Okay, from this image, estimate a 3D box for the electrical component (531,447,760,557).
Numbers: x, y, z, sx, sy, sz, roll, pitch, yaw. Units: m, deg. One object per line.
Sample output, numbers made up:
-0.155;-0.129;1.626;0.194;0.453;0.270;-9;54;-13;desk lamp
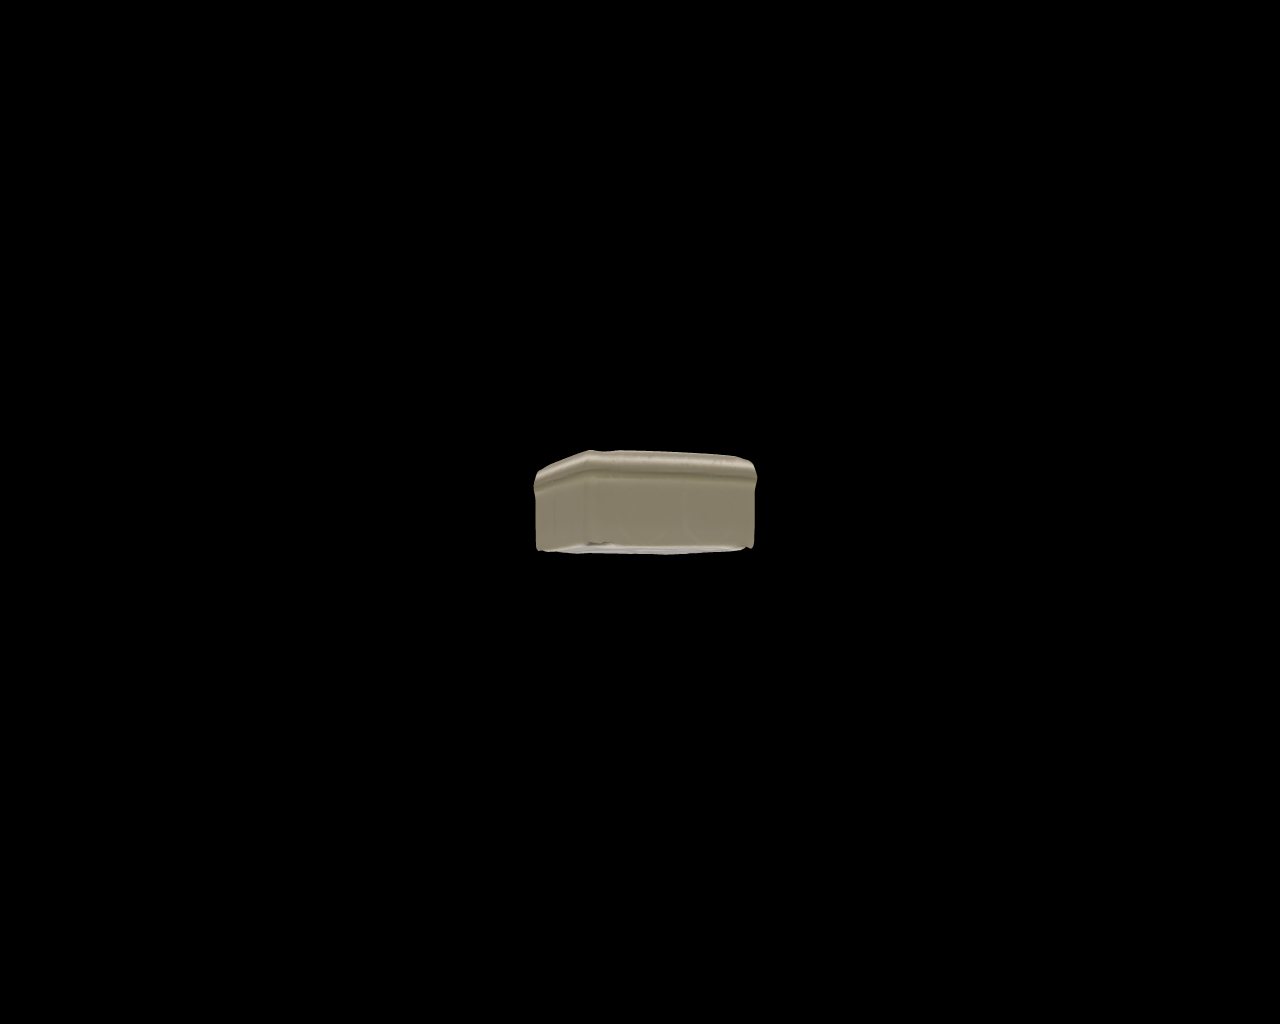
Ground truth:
0.001;-0.003;0.650;0.109;0.056;0.108;2;-5;-24;electrical component
